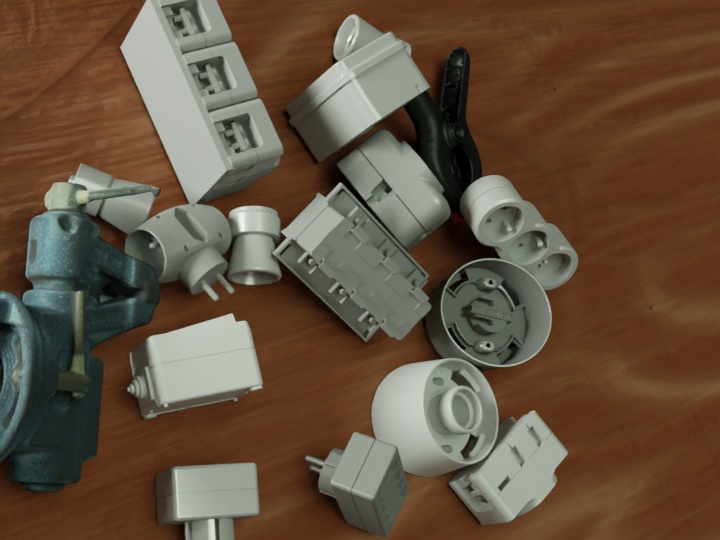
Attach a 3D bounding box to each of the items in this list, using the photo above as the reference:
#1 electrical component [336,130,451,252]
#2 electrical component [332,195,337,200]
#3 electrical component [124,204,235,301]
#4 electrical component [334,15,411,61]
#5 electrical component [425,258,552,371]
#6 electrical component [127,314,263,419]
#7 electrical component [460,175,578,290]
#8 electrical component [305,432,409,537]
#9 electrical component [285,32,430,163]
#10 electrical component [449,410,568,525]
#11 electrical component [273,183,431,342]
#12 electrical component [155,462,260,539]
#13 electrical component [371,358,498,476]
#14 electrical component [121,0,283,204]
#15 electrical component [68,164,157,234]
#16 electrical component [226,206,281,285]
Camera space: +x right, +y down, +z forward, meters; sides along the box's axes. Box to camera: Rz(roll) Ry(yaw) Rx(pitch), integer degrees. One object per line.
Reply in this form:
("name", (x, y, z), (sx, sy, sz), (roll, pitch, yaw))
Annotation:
("electrical component", (0.033, -0.072, 0.934), (0.059, 0.054, 0.095), (-39, 80, 3))
("electrical component", (-0.012, -0.031, 0.925), (0.062, 0.048, 0.048), (51, 59, -14))
("electrical component", (-0.130, -0.008, 0.836), (0.079, 0.043, 0.077), (48, 35, 12))
("electrical component", (0.014, -0.204, 0.996), (0.065, 0.044, 0.044), (17, 67, -27))
("electrical component", (0.111, 0.041, 0.952), (0.099, 0.064, 0.099), (8, 70, -25))
("electrical component", (-0.132, 0.073, 0.818), (0.096, 0.062, 0.061), (-8, 78, -29))
("electrical component", (0.140, -0.042, 0.986), (0.138, 0.052, 0.073), (37, 19, -40))
("electrical component", (-0.008, 0.165, 0.852), (0.076, 0.083, 0.047), (17, 61, 20))
("electrical component", (-0.004, -0.148, 0.926), (0.078, 0.113, 0.057), (-36, 95, -31))
("electrical component", (0.131, 0.174, 0.928), (0.089, 0.050, 0.055), (-41, 95, -31))
("electrical component", (0.000, 0.000, 0.880), (0.078, 0.063, 0.121), (-46, 121, -2))
("electrical component", (-0.113, 0.186, 0.801), (0.066, 0.047, 0.076), (2, 73, -27))
("electrical component", (0.068, 0.124, 0.918), (0.099, 0.064, 0.099), (16, 65, -37))
("electrical component", (-0.126, -0.140, 0.873), (0.062, 0.089, 0.150), (-22, 85, -31))
("electrical component", (-0.196, -0.056, 0.840), (0.065, 0.044, 0.044), (22, 65, -15))
("electrical component", (-0.087, -0.020, 0.881), (0.045, 0.045, 0.055), (6, 71, -26))
